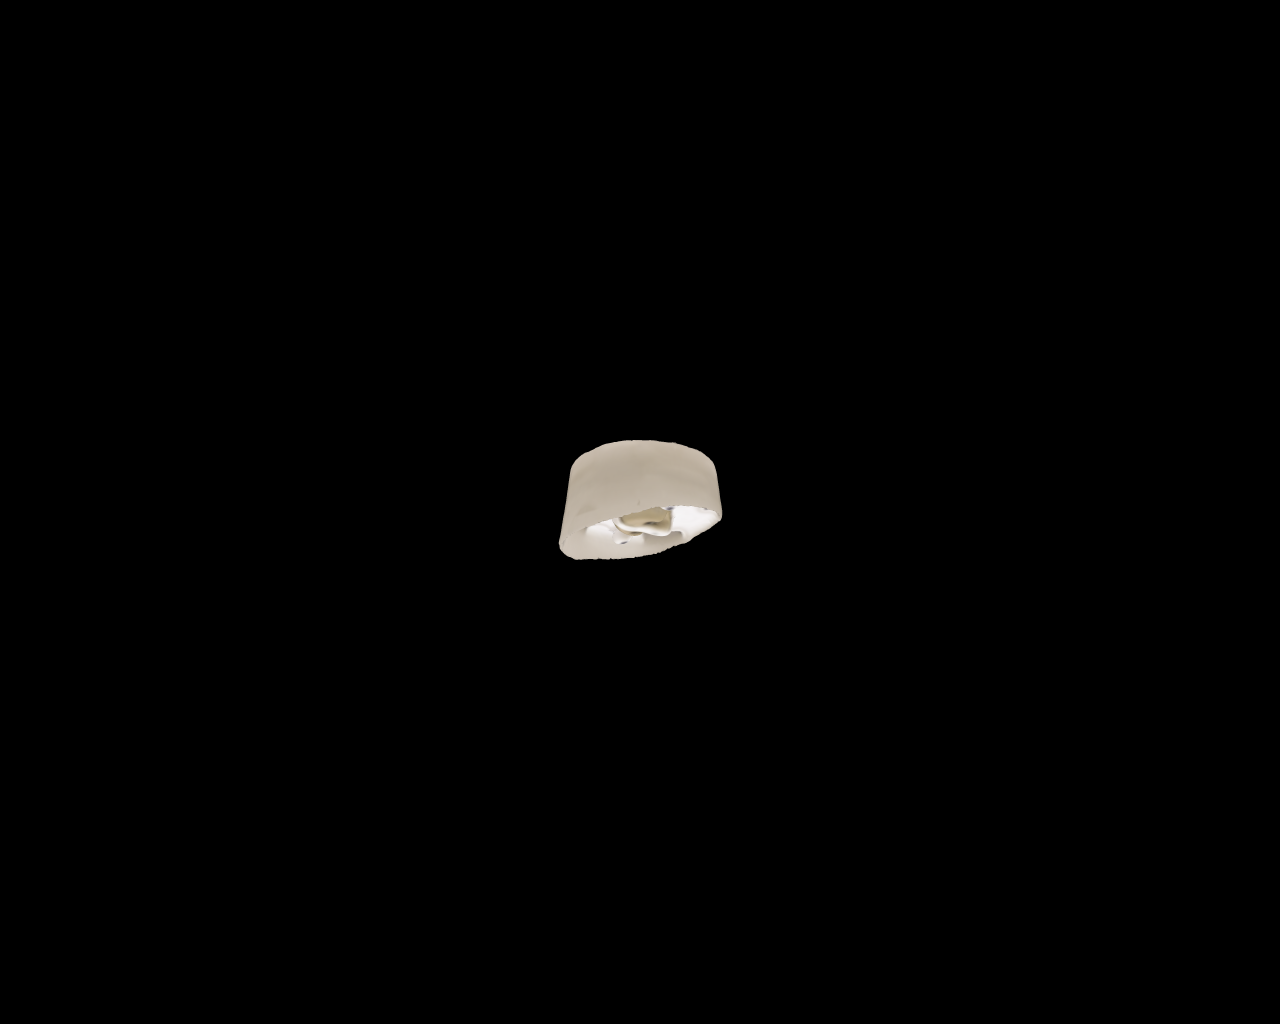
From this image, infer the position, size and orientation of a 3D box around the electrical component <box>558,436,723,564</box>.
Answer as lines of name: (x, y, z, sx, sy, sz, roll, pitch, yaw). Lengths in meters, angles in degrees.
electrical component: (0.001, -0.003, 0.650, 0.099, 0.064, 0.099, 0, -23, 0)
